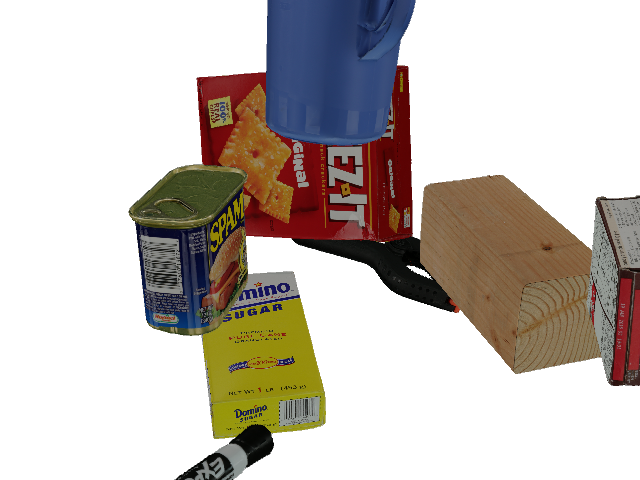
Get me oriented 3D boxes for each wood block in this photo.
[{"bbox_3d":[0.174,0.023,0.983,0.090,0.090,0.206,-8,29,-16],"label":"wood block"}]

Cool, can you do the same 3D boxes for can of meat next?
[{"bbox_3d":[-0.085,0.005,0.723,0.057,0.084,0.102,5,24,13],"label":"can of meat"}]

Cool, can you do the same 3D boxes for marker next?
[{"bbox_3d":[-0.061,0.122,0.533,0.020,0.020,0.120,0,15,32],"label":"marker"}]

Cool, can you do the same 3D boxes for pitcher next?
[{"bbox_3d":[0.020,-0.206,0.899,0.145,0.243,0.149,8,17,11],"label":"pitcher"}]

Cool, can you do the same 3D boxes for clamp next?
[{"bbox_3d":[0.077,0.017,1.245,0.164,0.036,0.210,-21,50,-38],"label":"clamp"}]

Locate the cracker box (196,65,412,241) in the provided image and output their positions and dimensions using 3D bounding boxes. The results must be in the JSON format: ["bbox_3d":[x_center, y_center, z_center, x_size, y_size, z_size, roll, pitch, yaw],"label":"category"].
[{"bbox_3d":[-0.019,-0.085,1.045,0.214,0.164,0.071,3,9,36],"label":"cracker box"}]

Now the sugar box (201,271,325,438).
[{"bbox_3d":[-0.055,0.093,0.922,0.093,0.048,0.176,-4,35,-9],"label":"sugar box"}]

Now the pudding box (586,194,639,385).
[{"bbox_3d":[0.209,0.032,0.724,0.039,0.090,0.113,0,27,4],"label":"pudding box"}]
